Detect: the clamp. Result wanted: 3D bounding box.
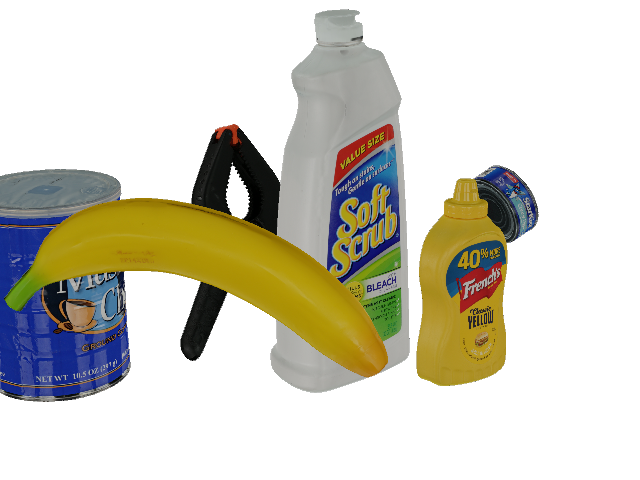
[{"bbox_3d":[-0.062,-0.002,0.992,0.164,0.210,0.036,-4,0,-38],"label":"clamp"}]

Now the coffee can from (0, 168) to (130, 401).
[{"bbox_3d":[-0.191,0.029,0.761,0.103,0.140,0.103,0,18,0],"label":"coffee can"}]

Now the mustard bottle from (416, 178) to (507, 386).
[{"bbox_3d":[0.136,0.036,1.014,0.096,0.192,0.058,-10,16,-34],"label":"mustard bottle"}]

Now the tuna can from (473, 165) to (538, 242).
[{"bbox_3d":[0.205,-0.040,1.217,0.033,0.086,0.086,-32,14,-24],"label":"tuna can"}]

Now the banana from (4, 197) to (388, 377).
[{"bbox_3d":[-0.058,0.018,0.544,0.198,0.070,0.037,11,13,3],"label":"banana"}]

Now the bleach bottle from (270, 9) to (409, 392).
[{"bbox_3d":[0.010,-0.028,0.730,0.102,0.251,0.068,-16,24,-31],"label":"bleach bottle"}]
